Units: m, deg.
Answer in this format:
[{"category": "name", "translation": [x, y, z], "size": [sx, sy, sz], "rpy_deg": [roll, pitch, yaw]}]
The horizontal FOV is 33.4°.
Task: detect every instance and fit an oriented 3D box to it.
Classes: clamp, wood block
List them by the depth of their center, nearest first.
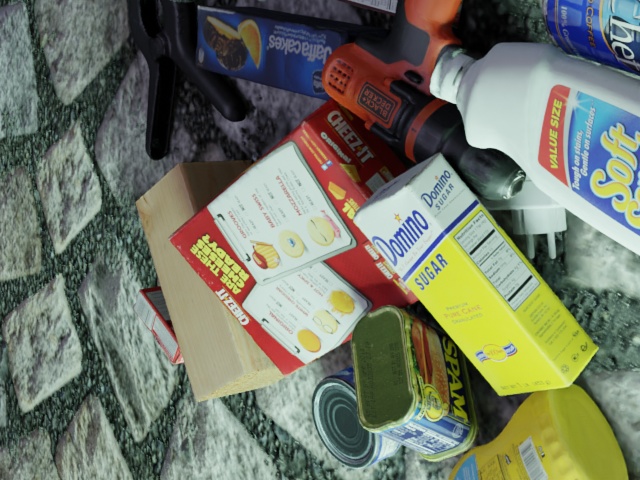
[{"category": "wood block", "translation": [-0.090, 0.037, 1.015], "size": [0.091, 0.090, 0.206], "rpy_deg": [-35, 69, 46]}, {"category": "clamp", "translation": [-0.144, -0.193, 1.080], "size": [0.165, 0.036, 0.210], "rpy_deg": [-6, 96, 48]}]

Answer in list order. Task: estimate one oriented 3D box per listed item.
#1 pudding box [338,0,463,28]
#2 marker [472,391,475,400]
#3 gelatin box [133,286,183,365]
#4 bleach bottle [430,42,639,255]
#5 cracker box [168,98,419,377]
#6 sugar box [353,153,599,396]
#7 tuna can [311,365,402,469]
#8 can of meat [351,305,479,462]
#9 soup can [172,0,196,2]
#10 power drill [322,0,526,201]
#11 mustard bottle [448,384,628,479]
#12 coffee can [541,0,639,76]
[{"category": "pudding box", "translation": [0.066, -0.221, 0.836], "size": [0.114, 0.039, 0.090], "rpy_deg": [29, 117, 45]}, {"category": "marker", "translation": [0.077, 0.112, 0.885], "size": [0.121, 0.020, 0.020], "rpy_deg": [21, 111, 46]}, {"category": "gelatin box", "translation": [-0.136, 0.083, 1.087], "size": [0.089, 0.073, 0.030], "rpy_deg": [48, 129, 33]}, {"category": "bleach bottle", "translation": [0.179, -0.045, 0.641], "size": [0.251, 0.068, 0.103], "rpy_deg": [27, 116, 19]}, {"category": "cracker box", "translation": [-0.006, 0.001, 0.886], "size": [0.164, 0.072, 0.214], "rpy_deg": [50, 136, -4]}, {"category": "sugar box", "translation": [0.105, 0.029, 0.748], "size": [0.176, 0.048, 0.093], "rpy_deg": [47, 155, -5]}, {"category": "tuna can", "translation": [0.032, 0.153, 0.923], "size": [0.086, 0.033, 0.086], "rpy_deg": [22, 120, 44]}, {"category": "can of meat", "translation": [0.070, 0.108, 0.817], "size": [0.058, 0.083, 0.102], "rpy_deg": [-27, 52, 30]}, {"category": "soup can", "translation": [-0.127, -0.285, 1.003], "size": [0.068, 0.068, 0.102], "rpy_deg": [55, 137, 29]}, {"category": "power drill", "translation": [0.097, -0.141, 0.733], "size": [0.185, 0.057, 0.188], "rpy_deg": [38, 115, 31]}, {"category": "mustard bottle", "translation": [0.141, 0.193, 0.792], "size": [0.192, 0.058, 0.096], "rpy_deg": [-52, 45, 40]}, {"category": "coffee can", "translation": [0.217, -0.140, 0.624], "size": [0.140, 0.102, 0.103], "rpy_deg": [30, 117, 43]}]
